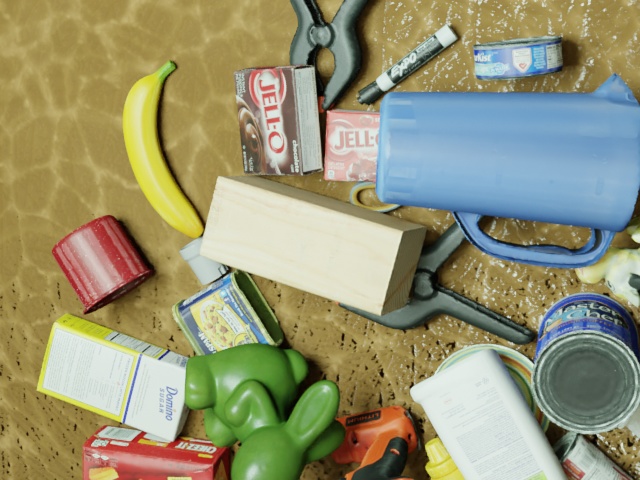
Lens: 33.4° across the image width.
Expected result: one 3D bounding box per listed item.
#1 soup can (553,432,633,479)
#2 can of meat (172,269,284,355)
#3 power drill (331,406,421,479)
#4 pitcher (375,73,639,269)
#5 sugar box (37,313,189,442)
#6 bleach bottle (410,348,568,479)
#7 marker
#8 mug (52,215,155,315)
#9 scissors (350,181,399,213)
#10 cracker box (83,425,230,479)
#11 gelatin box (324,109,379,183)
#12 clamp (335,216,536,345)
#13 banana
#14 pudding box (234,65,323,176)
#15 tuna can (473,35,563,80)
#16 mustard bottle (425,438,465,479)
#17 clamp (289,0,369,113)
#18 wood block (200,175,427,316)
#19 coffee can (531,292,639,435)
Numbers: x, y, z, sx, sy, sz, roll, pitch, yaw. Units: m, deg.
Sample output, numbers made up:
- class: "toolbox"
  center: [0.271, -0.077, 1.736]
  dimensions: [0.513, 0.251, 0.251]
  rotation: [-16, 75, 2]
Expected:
- class: "soup can"
  center: [0.286, 0.257, 1.116]
  dimensions: [0.102, 0.068, 0.069]
  rotation: [41, 108, 4]
- class: "can of meat"
  center: [-0.100, 0.093, 1.186]
  dimensions: [0.084, 0.057, 0.102]
  rotation: [-31, 94, 16]
- class: "power drill"
  center: [0.028, 0.251, 1.117]
  dimensions: [0.185, 0.187, 0.057]
  rotation: [-13, 109, 15]
- class: "pitcher"
  center: [0.176, -0.070, 1.020]
  dimensions: [0.243, 0.145, 0.149]
  rotation: [4, 61, 4]
- class: "sugar box"
  center: [-0.233, 0.159, 1.241]
  dimensions: [0.176, 0.048, 0.093]
  rotation: [19, 106, 6]
- class: "bleach bottle"
  center: [0.193, 0.241, 1.079]
  dimensions: [0.103, 0.068, 0.251]
  rotation: [-31, 76, 17]
- class: "marker"
  center: [0.088, -0.178, 1.100]
  dimensions: [0.121, 0.020, 0.020]
  rotation: [-36, 91, 18]
- class: "mug"
  center: [-0.251, 0.029, 1.203]
  dimensions: [0.081, 0.093, 0.117]
  rotation: [57, 145, 3]
- class: "scissors"
  center: [0.118, -0.090, 1.112]
  dimensions: [0.202, 0.016, 0.096]
  rotation: [-22, 96, 18]
- class: "cracker box"
  center: [-0.193, 0.337, 1.254]
  dimensions: [0.164, 0.072, 0.214]
  rotation: [6, 104, 14]
- class: "gelatin box"
  center: [0.050, -0.096, 1.104]
  dimensions: [0.089, 0.030, 0.073]
  rotation: [6, 102, 14]
- class: "clamp"
  center: [0.116, 0.034, 1.128]
  dimensions: [0.210, 0.036, 0.164]
  rotation: [-4, 97, 18]
- class: "banana"
  center: [-0.178, -0.094, 1.176]
  dimensions: [0.070, 0.037, 0.198]
  rotation: [-7, 100, 17]
- class: "pudding box"
  center: [-0.043, -0.125, 1.116]
  dimensions: [0.090, 0.039, 0.113]
  rotation: [5, 107, 45]
- class: "tuna can"
  center: [0.193, -0.177, 1.038]
  dimensions: [0.086, 0.086, 0.034]
  rotation: [-3, 103, 15]
- class: "mustard bottle"
  center: [0.168, 0.297, 1.140]
  dimensions: [0.058, 0.096, 0.191]
  rotation: [-30, 93, 19]
- class: "clamp"
  center: [0.015, -0.218, 1.096]
  dimensions: [0.120, 0.039, 0.171]
  rotation: [2, 108, 30]
- class: "wood block"
  center: [-0.007, 0.002, 1.106]
  dimensions: [0.206, 0.090, 0.090]
  rotation: [18, 99, 20]
- class: "coffee can"
  center: [0.264, 0.118, 1.054]
  dimensions: [0.103, 0.140, 0.103]
  rotation: [3, 102, 14]
